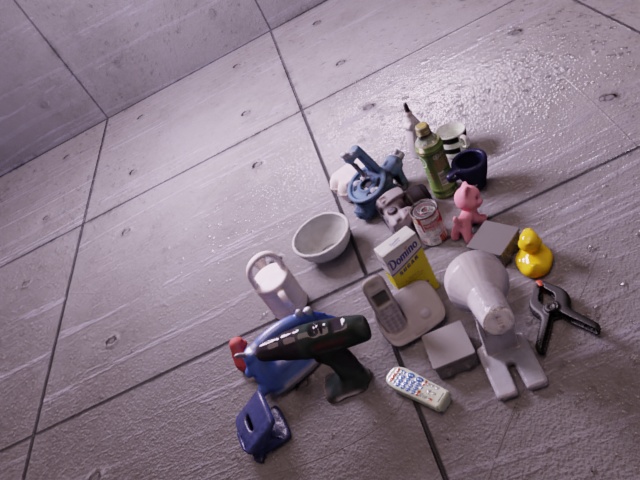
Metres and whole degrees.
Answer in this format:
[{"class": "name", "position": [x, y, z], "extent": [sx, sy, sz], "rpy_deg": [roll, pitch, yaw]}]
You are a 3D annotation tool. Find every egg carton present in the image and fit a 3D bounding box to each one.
[{"class": "egg carton", "position": [0.104, -0.183, 1.692], "extent": [0.150, 0.070, 0.107], "rpy_deg": [-38, 38, -8]}]

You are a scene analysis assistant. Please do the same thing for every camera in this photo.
[{"class": "camera", "position": [0.224, -0.087, 1.481], "extent": [0.137, 0.101, 0.143], "rpy_deg": [-31, 38, 0]}]

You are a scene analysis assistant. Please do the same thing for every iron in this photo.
[{"class": "iron", "position": [-0.069, 0.227, 1.297], "extent": [0.258, 0.142, 0.118], "rpy_deg": [-40, 39, -11]}]

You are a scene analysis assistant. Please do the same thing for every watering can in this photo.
[{"class": "watering can", "position": [-0.120, 0.102, 1.426], "extent": [0.172, 0.195, 0.101], "rpy_deg": [16, 58, 43]}]

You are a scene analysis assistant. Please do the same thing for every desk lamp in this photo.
[{"class": "desk lamp", "position": [0.324, 0.149, 1.062], "extent": [0.118, 0.214, 0.203], "rpy_deg": [-24, 38, 9]}]

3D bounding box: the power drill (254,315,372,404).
[{"class": "power drill", "position": [0.010, 0.243, 1.172], "extent": [0.229, 0.209, 0.075], "rpy_deg": [-25, 38, 8]}]

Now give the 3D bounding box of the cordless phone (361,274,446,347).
[{"class": "cordless phone", "position": [0.173, 0.126, 1.212], "extent": [0.147, 0.186, 0.094], "rpy_deg": [-33, 38, -3]}]

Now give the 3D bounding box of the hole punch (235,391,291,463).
[{"class": "hole punch", "position": [-0.130, 0.390, 1.199], "extent": [0.101, 0.091, 0.108], "rpy_deg": [-34, 38, -4]}]

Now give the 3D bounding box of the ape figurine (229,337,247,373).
[{"class": "ape figurine", "position": [-0.183, 0.267, 1.370], "extent": [0.077, 0.092, 0.076], "rpy_deg": [15, 57, 43]}]

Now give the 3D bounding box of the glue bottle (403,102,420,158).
[{"class": "glue bottle", "position": [0.270, -0.324, 1.653], "extent": [0.037, 0.174, 0.078], "rpy_deg": [13, 55, 42]}]

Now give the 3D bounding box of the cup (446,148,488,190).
[{"class": "cup", "position": [0.381, -0.165, 1.467], "extent": [0.118, 0.095, 0.091], "rpy_deg": [-36, 38, -7]}]

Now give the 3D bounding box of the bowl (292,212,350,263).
[{"class": "bowl", "position": [0.014, 0.006, 1.540], "extent": [0.167, 0.075, 0.167], "rpy_deg": [-18, 40, 16]}]

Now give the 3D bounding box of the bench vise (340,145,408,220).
[{"class": "bench vise", "position": [0.136, -0.191, 1.557], "extent": [0.121, 0.220, 0.208], "rpy_deg": [7, 52, 38]}]

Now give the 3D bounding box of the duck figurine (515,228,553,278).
[{"class": "duck figurine", "position": [0.451, 0.021, 1.223], "extent": [0.077, 0.086, 0.104], "rpy_deg": [-12, 42, 23]}]

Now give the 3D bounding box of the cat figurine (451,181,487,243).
[{"class": "cat figurine", "position": [0.349, -0.076, 1.372], "extent": [0.067, 0.118, 0.128], "rpy_deg": [8, 53, 39]}]
